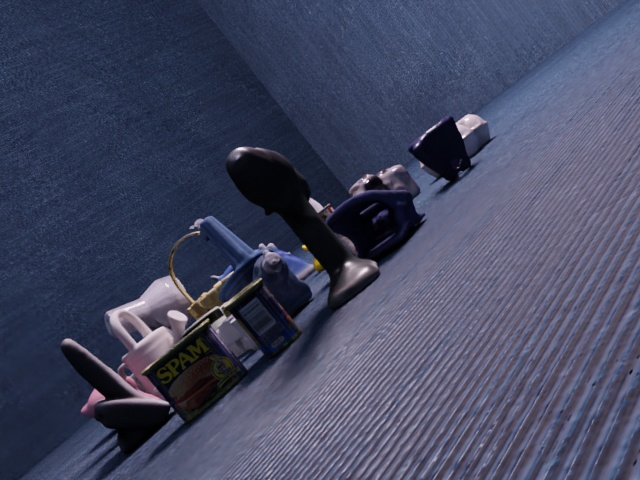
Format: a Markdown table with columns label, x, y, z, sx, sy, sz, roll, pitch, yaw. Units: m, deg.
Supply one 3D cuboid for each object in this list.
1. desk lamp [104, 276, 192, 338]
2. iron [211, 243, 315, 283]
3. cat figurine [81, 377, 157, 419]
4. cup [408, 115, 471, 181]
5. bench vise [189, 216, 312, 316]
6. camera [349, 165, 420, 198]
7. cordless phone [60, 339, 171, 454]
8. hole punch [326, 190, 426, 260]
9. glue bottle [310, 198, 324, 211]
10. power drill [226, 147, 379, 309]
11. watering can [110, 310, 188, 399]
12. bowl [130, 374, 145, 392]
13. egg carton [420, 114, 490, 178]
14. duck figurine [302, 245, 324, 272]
| label | x | y | z | sx | sy | sz | roll | pitch | yaw |
| --- | --- | --- | --- | --- | --- | --- | --- | --- | --- |
| desk lamp | -0.349 | 0.207 | 1.248 | 0.204 | 0.213 | 0.117 | -41 | 4 | -41 |
| iron | -0.143 | 0.083 | 1.362 | 0.258 | 0.141 | 0.119 | -37 | 3 | 24 |
| cat figurine | -0.357 | 0.288 | 1.014 | 0.127 | 0.118 | 0.067 | -37 | 3 | 26 |
| cup | 0.206 | -0.145 | 0.970 | 0.091 | 0.095 | 0.118 | -36 | 3 | 41 |
| bench vise | -0.113 | 0.032 | 0.940 | 0.207 | 0.220 | 0.122 | -36 | 4 | 46 |
| camera | 0.114 | -0.089 | 1.221 | 0.143 | 0.101 | 0.136 | -40 | 3 | -25 |
| cordless phone | -0.316 | 0.219 | 0.868 | 0.094 | 0.185 | 0.147 | -40 | 3 | -27 |
| hole punch | 0.075 | -0.028 | 0.802 | 0.108 | 0.091 | 0.101 | -36 | 3 | 41 |
| glue bottle | 0.001 | -0.039 | 1.116 | 0.037 | 0.173 | 0.078 | -39 | 3 | -2 |
| power drill | -0.020 | -0.022 | 0.697 | 0.075 | 0.208 | 0.229 | -38 | 3 | 5 |
| watering can | -0.323 | 0.206 | 1.101 | 0.173 | 0.194 | 0.101 | -39 | 3 | -13 |
| bowl | -0.424 | 0.354 | 1.284 | 0.167 | 0.075 | 0.167 | -38 | 2 | 2 |
| egg carton | 0.273 | -0.192 | 1.167 | 0.107 | 0.069 | 0.150 | -40 | 3 | -35 |
| duck figurine | 0.011 | 0.004 | 1.201 | 0.104 | 0.086 | 0.077 | -38 | 3 | 8 |
